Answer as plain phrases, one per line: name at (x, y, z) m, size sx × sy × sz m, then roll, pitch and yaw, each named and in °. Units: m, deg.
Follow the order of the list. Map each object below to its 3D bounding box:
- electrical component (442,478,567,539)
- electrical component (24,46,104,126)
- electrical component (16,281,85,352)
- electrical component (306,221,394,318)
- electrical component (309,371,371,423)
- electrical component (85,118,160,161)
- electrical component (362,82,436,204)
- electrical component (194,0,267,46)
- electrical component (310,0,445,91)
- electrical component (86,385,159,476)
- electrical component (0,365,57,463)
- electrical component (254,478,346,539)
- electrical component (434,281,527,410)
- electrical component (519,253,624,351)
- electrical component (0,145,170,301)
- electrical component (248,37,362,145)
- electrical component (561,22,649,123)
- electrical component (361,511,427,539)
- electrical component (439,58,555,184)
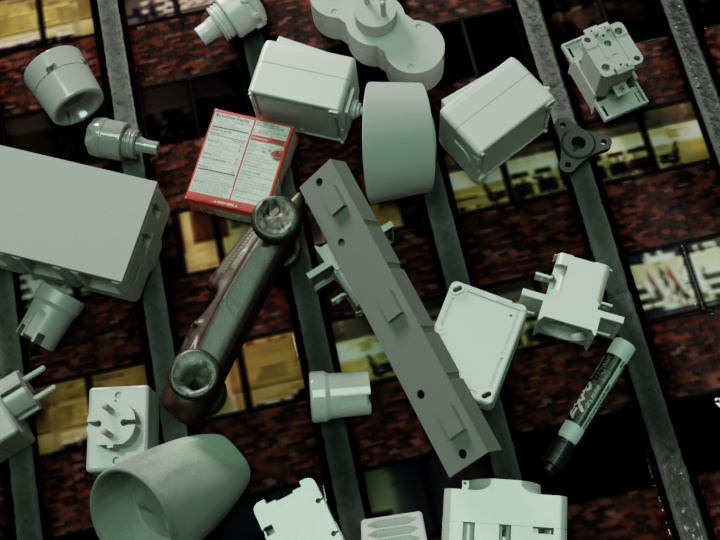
electrical component at (0.106, 0.187, 0.798) m, size 0.089 × 0.050 × 0.055 m, roll 3°, pitch 72°, yaw 5°
electrical component at (-0.257, -0.159, 0.938) m, size 0.055 × 0.055 × 0.047 m, roll -32°, pitch 76°, yaw -8°
electrical component at (-0.254, 0.038, 0.877) m, size 0.040 × 0.040 × 0.046 m, roll 27°, pitch 81°, yaw 12°
electrical component at (0.000, 0.000, 0.874) m, size 0.081 × 0.042 × 0.063 m, roll -33°, pitch 75°, yaw -7°
electrical component at (-0.016, 0.098, 0.843) m, size 0.046 × 0.040 × 0.040 m, roll -4°, pitch 71°, yaw -4°
electrical component at (-0.203, -0.110, 0.928) m, size 0.061 × 0.035 × 0.035 m, roll 11°, pitch 72°, yaw 5°
electrical component at (0.028, -0.105, 0.879) m, size 0.064 × 0.099 × 0.099 m, roll -6°, pitch 71°, yaw -5°
electrical component at (-0.117, -0.225, 0.958) m, size 0.062 × 0.048 × 0.048 m, roll -35°, pitch 73°, yaw -1°
electrical component at (0.014, -0.216, 0.930) m, size 0.138 × 0.073 × 0.052 m, roll 39°, pitch 77°, yaw 15°
electrical component at (-0.186, 0.121, 0.824) m, size 0.047 × 0.076 × 0.065 m, roll -3°, pitch 71°, yaw 2°
electrical component at (-0.279, 0.105, 0.852) m, size 0.077 × 0.047 × 0.065 m, roll -32°, pitch 73°, yaw -8°
electrical component at (-0.036, 0.207, 0.797) m, size 0.050 × 0.055 × 0.089 m, roll -26°, pitch 71°, yaw -5°
electrical component at (0.086, 0.067, 0.839) m, size 0.062 × 0.061 × 0.096 m, roll 20°, pitch 80°, yaw 12°
electrical component at (0.170, 0.024, 0.856) m, size 0.081 × 0.042 × 0.063 m, roll 17°, pitch 71°, yaw 8°
electrical component at (-0.244, -0.038, 0.890) m, size 0.150 × 0.061 × 0.089 m, roll 13°, pitch 72°, yaw 8°
electrical component at (-0.039, -0.153, 0.918) m, size 0.096 × 0.061 × 0.061 m, roll 13°, pitch 73°, yaw 8°
electrical component at (0.208, -0.172, 0.909) m, size 0.042 × 0.063 × 0.081 m, roll -24°, pitch 72°, yaw -4°
electrical component at (0.030, 0.227, 0.786) m, size 0.047 × 0.065 × 0.076 m, roll -9°, pitch 99°, yaw 1°
electrical component at (0.116, -0.131, 0.902) m, size 0.096 × 0.061 × 0.061 m, roll -38°, pitch 73°, yaw -9°
